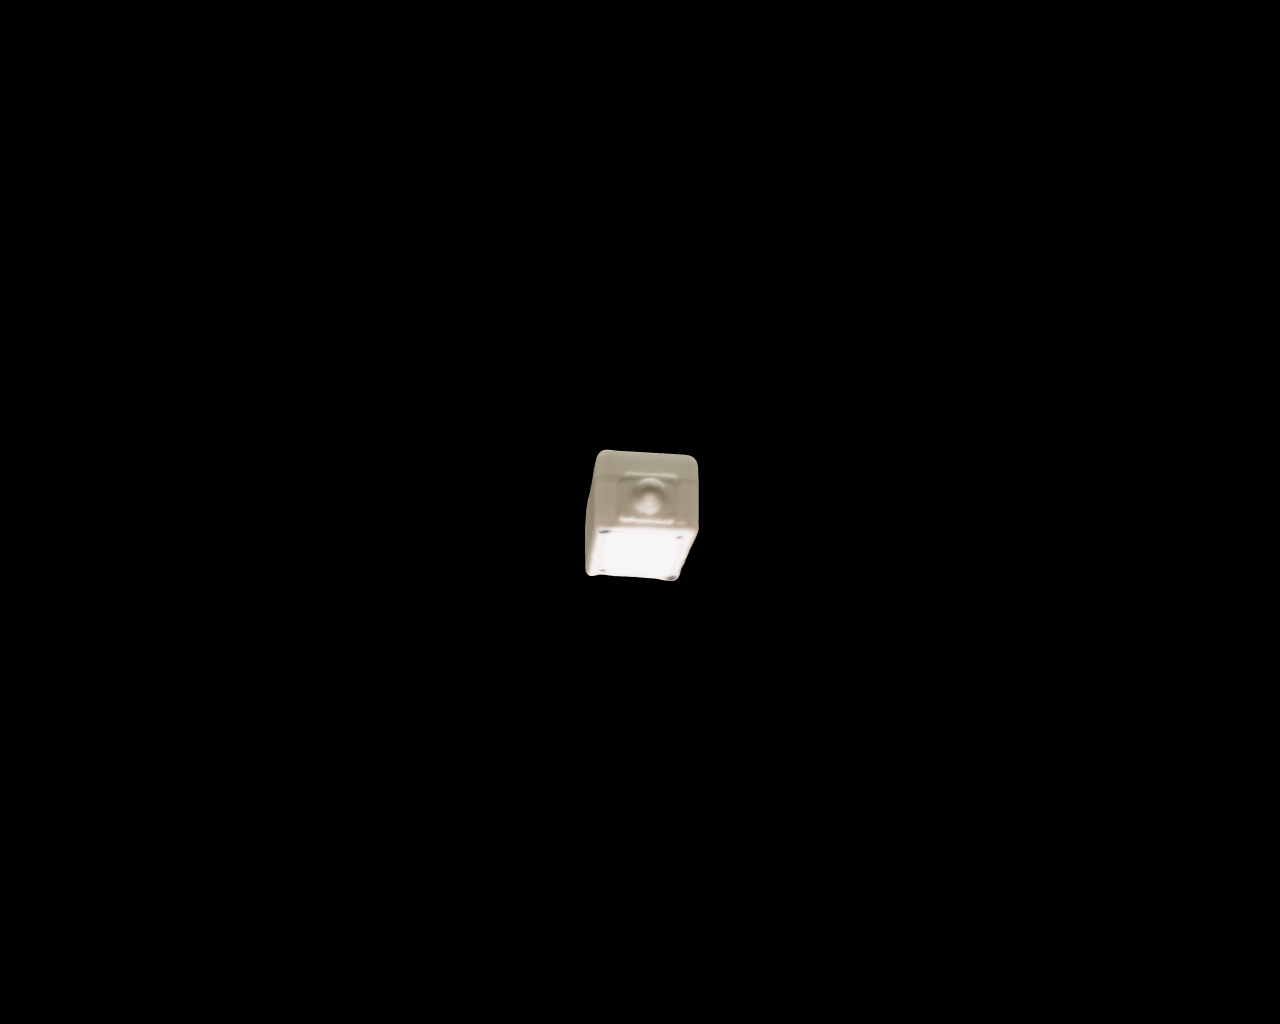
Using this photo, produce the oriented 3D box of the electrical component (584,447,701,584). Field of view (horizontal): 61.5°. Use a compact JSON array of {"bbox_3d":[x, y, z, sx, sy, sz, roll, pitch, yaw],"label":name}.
[{"bbox_3d":[0.001,-0.003,0.650,0.062,0.061,0.096,3,-26,-7],"label":"electrical component"}]
